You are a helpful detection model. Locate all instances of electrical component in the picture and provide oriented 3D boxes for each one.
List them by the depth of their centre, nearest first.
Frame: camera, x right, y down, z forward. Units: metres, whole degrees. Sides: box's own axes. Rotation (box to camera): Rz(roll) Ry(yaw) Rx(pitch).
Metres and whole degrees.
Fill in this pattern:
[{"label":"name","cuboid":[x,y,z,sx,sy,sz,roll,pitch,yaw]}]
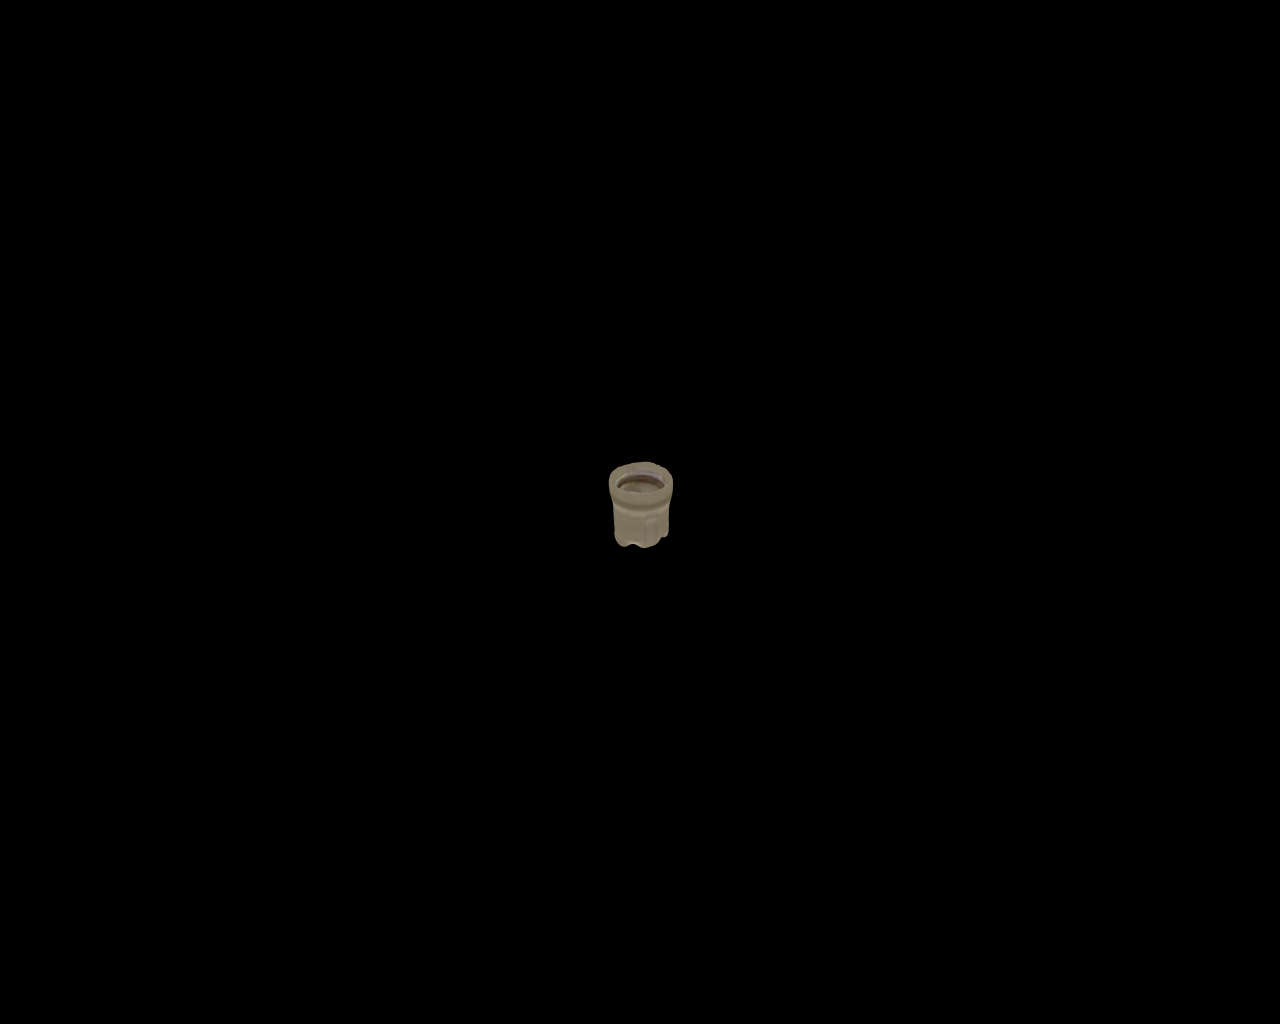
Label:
[{"label":"electrical component","cuboid":[0.001,-0.003,0.650,0.040,0.046,0.040,0,33,0]}]
